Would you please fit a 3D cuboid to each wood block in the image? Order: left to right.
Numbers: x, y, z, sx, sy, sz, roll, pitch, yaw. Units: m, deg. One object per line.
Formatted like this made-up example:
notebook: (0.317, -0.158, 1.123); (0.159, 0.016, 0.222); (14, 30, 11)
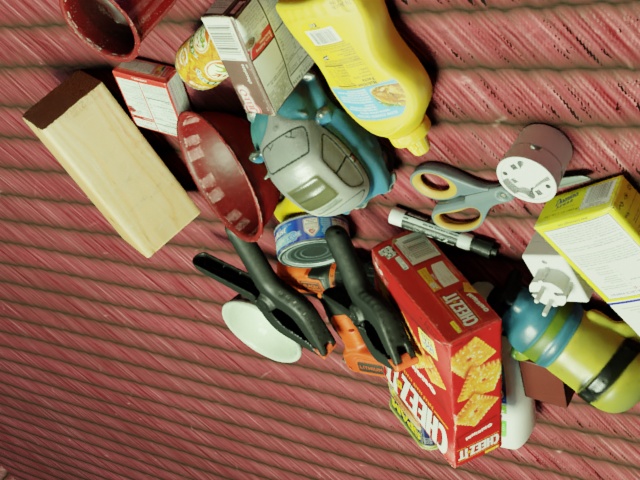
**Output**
wood block: (-0.246, -0.090, 1.270); (0.091, 0.090, 0.206); (30, 159, 55)

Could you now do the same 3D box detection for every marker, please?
marker: (0.129, -0.007, 1.116); (0.121, 0.020, 0.020); (21, 148, 21)

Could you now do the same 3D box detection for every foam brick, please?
foam brick: (0.254, 0.139, 1.173); (0.051, 0.053, 0.078); (15, 145, 29)

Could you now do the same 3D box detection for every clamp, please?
clamp: (-0.066, 0.066, 1.304); (0.210, 0.036, 0.165); (47, 154, -10)
clamp: (0.048, 0.078, 1.146); (0.171, 0.039, 0.120); (61, 165, 28)

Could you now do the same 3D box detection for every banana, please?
banana: (-0.030, -0.064, 1.170); (0.069, 0.037, 0.198); (28, 150, 7)

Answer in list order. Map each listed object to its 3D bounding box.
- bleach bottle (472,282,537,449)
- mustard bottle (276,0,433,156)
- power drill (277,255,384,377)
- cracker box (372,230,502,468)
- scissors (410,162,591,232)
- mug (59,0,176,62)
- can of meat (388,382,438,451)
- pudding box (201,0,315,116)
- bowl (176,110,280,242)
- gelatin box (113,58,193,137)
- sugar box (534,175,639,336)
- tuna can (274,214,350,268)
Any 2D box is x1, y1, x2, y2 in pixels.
bleach bottle: (0.192, 0.138, 1.226); (0.103, 0.068, 0.251); (20, 145, 32)
mustard bottle: (0.046, -0.150, 0.950); (0.096, 0.058, 0.191); (-1, 135, 45)
power drill: (0.053, 0.088, 1.293); (0.185, 0.057, 0.187); (6, 138, 45)
cracker box: (0.125, 0.118, 1.152); (0.164, 0.072, 0.214); (53, 159, 43)
scissors: (0.159, -0.056, 1.019); (0.096, 0.016, 0.202); (40, 150, -11)
mug: (-0.199, -0.234, 1.045); (0.117, 0.081, 0.093); (-10, 129, 51)
can of meat: (0.128, 0.203, 1.357); (0.102, 0.057, 0.084); (51, 162, 39)
pudding box: (-0.051, -0.183, 0.966); (0.039, 0.090, 0.113); (11, 143, 32)
bowl: (-0.090, -0.080, 1.158); (0.162, 0.055, 0.162); (46, 156, 27)
gelatin box: (-0.182, -0.159, 1.191); (0.073, 0.030, 0.089); (17, 147, 25)
sugar box: (0.290, 0.022, 0.977); (0.176, 0.048, 0.094); (41, 150, -20)
tuna can: (-0.008, 0.001, 1.203); (0.086, 0.034, 0.086); (-6, 158, -3)
